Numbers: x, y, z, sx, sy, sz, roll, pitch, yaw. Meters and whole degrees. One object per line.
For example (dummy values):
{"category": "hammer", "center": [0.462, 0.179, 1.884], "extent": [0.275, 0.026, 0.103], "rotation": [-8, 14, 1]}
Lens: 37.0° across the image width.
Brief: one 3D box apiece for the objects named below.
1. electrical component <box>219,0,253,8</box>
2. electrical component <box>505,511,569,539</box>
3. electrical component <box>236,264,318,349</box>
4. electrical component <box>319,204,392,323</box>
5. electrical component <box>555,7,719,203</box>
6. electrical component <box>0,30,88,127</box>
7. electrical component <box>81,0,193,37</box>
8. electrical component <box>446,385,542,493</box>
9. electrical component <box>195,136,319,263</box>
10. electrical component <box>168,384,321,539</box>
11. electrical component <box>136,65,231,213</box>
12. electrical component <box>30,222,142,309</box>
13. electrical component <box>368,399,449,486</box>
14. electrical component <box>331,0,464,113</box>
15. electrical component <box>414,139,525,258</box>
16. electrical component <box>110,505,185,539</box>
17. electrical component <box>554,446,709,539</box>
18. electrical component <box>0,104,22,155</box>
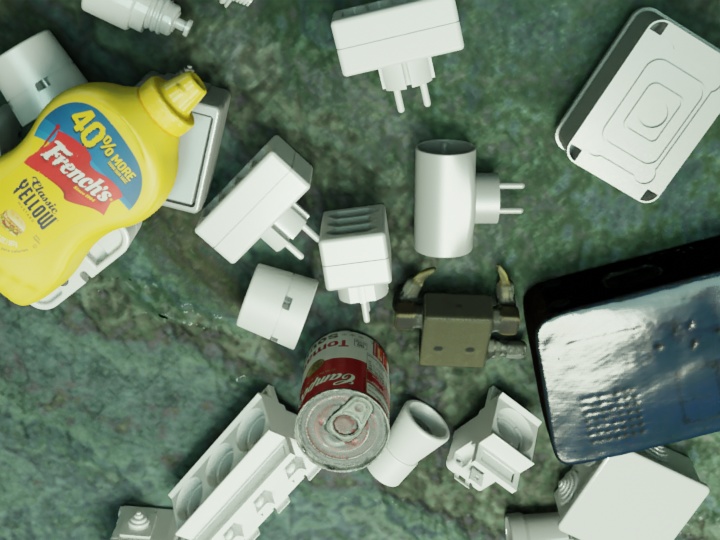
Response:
{"category": "electrical component", "center": [-0.104, -0.206, 0.718], "extent": [0.081, 0.043, 0.043], "rotation": [38, 108, -13]}
{"category": "electrical component", "center": [0.146, 0.219, 0.889], "extent": [0.046, 0.040, 0.040], "rotation": [-6, 112, -2]}
{"category": "electrical component", "center": [-0.062, 0.026, 0.806], "extent": [0.047, 0.055, 0.055], "rotation": [20, 111, -3]}
{"category": "electrical component", "center": [0.000, 0.000, 0.788], "extent": [0.047, 0.065, 0.076], "rotation": [-7, 112, 4]}
{"category": "electrical component", "center": [0.196, -0.114, 0.742], "extent": [0.078, 0.057, 0.113], "rotation": [29, 110, -10]}
{"category": "electrical component", "center": [-0.224, -0.134, 0.745], "extent": [0.055, 0.055, 0.047], "rotation": [-28, 105, 12]}
{"category": "electrical component", "center": [-0.152, -0.181, 0.731], "extent": [0.078, 0.040, 0.040], "rotation": [25, 110, -8]}
{"category": "electrical component", "center": [0.103, 0.136, 0.840], "extent": [0.042, 0.081, 0.064], "rotation": [38, 130, -13]}
{"category": "electrical component", "center": [-0.063, -0.039, 0.783], "extent": [0.076, 0.047, 0.083], "rotation": [42, 107, -15]}
{"category": "electrical component", "center": [-0.089, 0.164, 0.856], "extent": [0.063, 0.078, 0.121], "rotation": [29, 111, -34]}
{"category": "electrical component", "center": [-0.130, -0.095, 0.754], "extent": [0.062, 0.061, 0.096], "rotation": [14, 112, -5]}
{"category": "electrical component", "center": [-0.209, -0.023, 0.786], "extent": [0.095, 0.059, 0.053], "rotation": [-36, 107, 14]}
{"category": "electrical component", "center": [0.035, 0.141, 0.858], "extent": [0.044, 0.044, 0.065], "rotation": [33, 114, -12]}
{"category": "electrical component", "center": [0.030, -0.146, 0.738], "extent": [0.083, 0.047, 0.075], "rotation": [-12, 111, 6]}
{"category": "electrical component", "center": [0.079, -0.052, 0.777], "extent": [0.079, 0.043, 0.077], "rotation": [0, 112, 1]}
{"category": "electrical component", "center": [-0.174, 0.241, 0.891], "extent": [0.061, 0.061, 0.096], "rotation": [5, 112, -1]}
{"category": "electrical component", "center": [0.215, 0.179, 0.865], "extent": [0.100, 0.048, 0.099], "rotation": [25, 110, -9]}
{"category": "electrical component", "center": [-0.273, -0.069, 0.771], "extent": [0.050, 0.055, 0.089], "rotation": [1, 112, 1]}
